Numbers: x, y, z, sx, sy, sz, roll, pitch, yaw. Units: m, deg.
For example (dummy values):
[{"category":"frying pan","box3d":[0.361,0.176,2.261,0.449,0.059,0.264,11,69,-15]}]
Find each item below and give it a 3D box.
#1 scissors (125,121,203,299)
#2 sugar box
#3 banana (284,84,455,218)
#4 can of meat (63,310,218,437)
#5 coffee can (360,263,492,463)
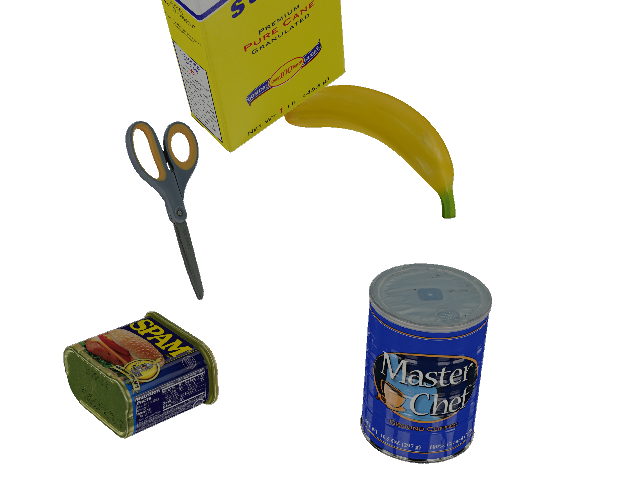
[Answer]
[{"category":"scissors","box3d":[-0.147,-0.044,1.172,0.016,0.202,0.096,-14,17,48]},{"category":"sugar box","box3d":[-0.036,-0.133,0.566,0.093,0.048,0.176,-38,-24,-17]},{"category":"banana","box3d":[0.043,-0.092,0.896,0.198,0.070,0.037,36,23,34]},{"category":"can of meat","box3d":[-0.146,0.107,0.860,0.083,0.057,0.102,-20,32,-37]},{"category":"coffee can","box3d":[0.089,0.105,0.922,0.103,0.140,0.103,2,28,-1]}]
